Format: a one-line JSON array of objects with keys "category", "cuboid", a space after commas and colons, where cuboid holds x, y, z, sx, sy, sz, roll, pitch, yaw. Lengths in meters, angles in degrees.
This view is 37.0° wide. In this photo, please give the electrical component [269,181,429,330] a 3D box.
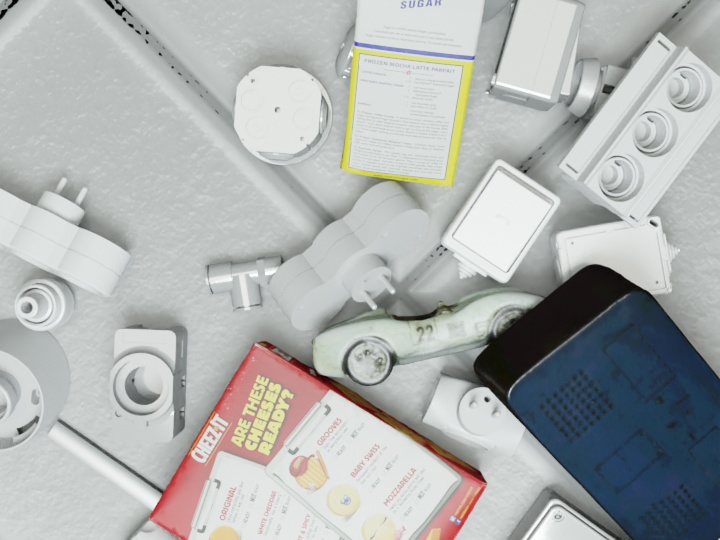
[{"category": "electrical component", "cuboid": [0.000, 0.000, 0.851, 0.138, 0.052, 0.073, -41, 57, 3]}]

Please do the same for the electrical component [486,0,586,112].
[{"category": "electrical component", "cuboid": [0.143, -0.178, 0.850, 0.061, 0.062, 0.096, 16, 92, 2]}]

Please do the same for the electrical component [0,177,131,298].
[{"category": "electrical component", "cuboid": [-0.249, -0.040, 0.875, 0.138, 0.052, 0.073, 25, 77, 2]}]

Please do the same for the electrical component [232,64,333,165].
[{"category": "electrical component", "cuboid": [-0.063, -0.126, 0.865, 0.080, 0.051, 0.080, 0, 92, 2]}]

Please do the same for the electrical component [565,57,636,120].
[{"category": "electrical component", "cuboid": [0.197, -0.141, 0.858, 0.055, 0.048, 0.066, 14, 92, -6]}]

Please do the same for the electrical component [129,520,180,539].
[{"category": "electrical component", "cuboid": [-0.163, 0.238, 0.883, 0.062, 0.043, 0.043, 43, 93, -1]}]

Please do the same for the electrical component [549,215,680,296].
[{"category": "electrical component", "cuboid": [0.203, -0.008, 0.852, 0.096, 0.061, 0.061, -10, 91, 3]}]

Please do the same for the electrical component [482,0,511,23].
[{"category": "electrical component", "cuboid": [0.085, -0.240, 0.843, 0.043, 0.077, 0.079, -23, 87, 3]}]

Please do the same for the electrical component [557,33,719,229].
[{"category": "electrical component", "cuboid": [0.210, -0.104, 0.809, 0.079, 0.063, 0.121, 36, 92, -13]}]

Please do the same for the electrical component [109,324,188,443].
[{"category": "electrical component", "cuboid": [-0.171, 0.091, 0.873, 0.050, 0.056, 0.089, 2, 92, 2]}]

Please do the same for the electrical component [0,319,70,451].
[{"category": "electrical component", "cuboid": [-0.295, 0.097, 0.887, 0.099, 0.064, 0.099, 1, 105, 5]}]

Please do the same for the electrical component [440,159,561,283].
[{"category": "electrical component", "cuboid": [0.107, -0.033, 0.856, 0.062, 0.061, 0.096, 34, 93, 1]}]

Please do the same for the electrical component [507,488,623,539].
[{"category": "electrical component", "cuboid": [0.165, 0.251, 0.863, 0.109, 0.056, 0.108, 35, 93, 1]}]

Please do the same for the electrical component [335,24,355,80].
[{"category": "electrical component", "cuboid": [0.014, -0.168, 0.866, 0.062, 0.048, 0.048, 22, 92, -9]}]

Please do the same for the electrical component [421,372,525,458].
[{"category": "electrical component", "cuboid": [0.094, 0.114, 0.851, 0.077, 0.079, 0.044, 22, 78, 2]}]

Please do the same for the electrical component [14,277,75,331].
[{"category": "electrical component", "cuboid": [-0.260, 0.028, 0.872, 0.043, 0.062, 0.043, 0, 92, 2]}]
